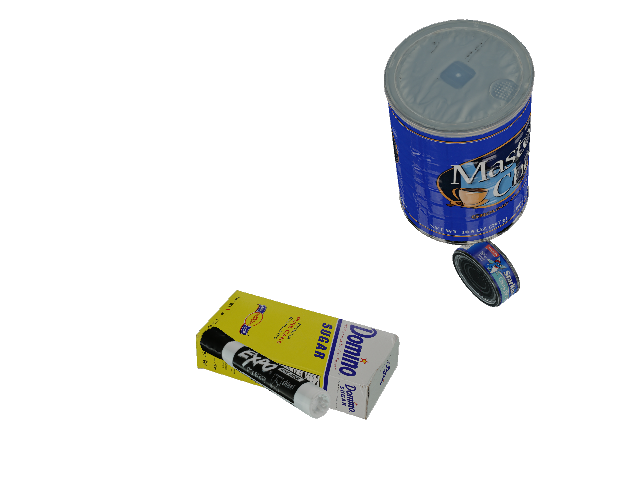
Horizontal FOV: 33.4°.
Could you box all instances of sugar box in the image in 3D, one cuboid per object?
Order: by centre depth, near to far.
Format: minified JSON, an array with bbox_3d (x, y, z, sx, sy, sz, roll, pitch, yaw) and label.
[{"bbox_3d":[-0.021,0.106,1.020,0.176,0.048,0.093,12,31,18],"label":"sugar box"}]

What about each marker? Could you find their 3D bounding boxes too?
[{"bbox_3d":[-0.040,0.084,0.701,0.020,0.020,0.121,0,16,-43],"label":"marker"}]

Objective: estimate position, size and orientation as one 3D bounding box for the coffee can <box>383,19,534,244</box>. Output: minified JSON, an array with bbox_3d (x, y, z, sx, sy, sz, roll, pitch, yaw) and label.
[{"bbox_3d":[0.104,-0.077,0.788,0.103,0.103,0.140,0,-33,9],"label":"coffee can"}]

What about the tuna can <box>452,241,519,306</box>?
[{"bbox_3d":[0.198,0.038,1.285,0.033,0.086,0.086,-36,10,-15],"label":"tuna can"}]
